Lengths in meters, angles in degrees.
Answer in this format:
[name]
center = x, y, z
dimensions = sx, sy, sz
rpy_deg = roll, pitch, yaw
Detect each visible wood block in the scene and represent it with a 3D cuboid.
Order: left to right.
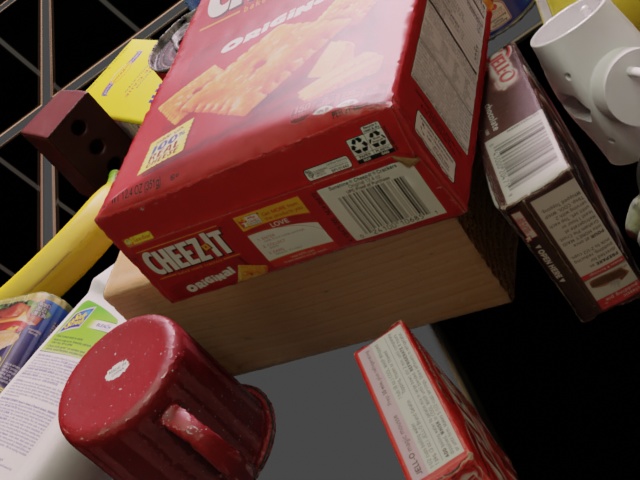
[wood block]
center = -0.004, 0.000, 0.588
dimensions = 0.206, 0.090, 0.090
rpy_deg = -19, 39, 30

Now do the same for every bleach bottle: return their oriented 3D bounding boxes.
[bleach bottle]
center = -0.138, 0.091, 0.643
dimensions = 0.103, 0.068, 0.250
rpy_deg = 8, 53, 41

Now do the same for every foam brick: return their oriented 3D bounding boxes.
[foam brick]
center = -0.192, -0.077, 0.869
dimensions = 0.051, 0.078, 0.053
rpy_deg = 13, 60, 52

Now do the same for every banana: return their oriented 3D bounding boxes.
[banana]
center = -0.208, 0.026, 0.808
dimensions = 0.197, 0.037, 0.070
rpy_deg = -46, 16, -10

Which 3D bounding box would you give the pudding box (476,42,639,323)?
[pudding box]
center = 0.110, -0.029, 0.513
dimensions = 0.039, 0.090, 0.113
rpy_deg = -29, 36, 19

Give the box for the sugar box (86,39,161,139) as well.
[sugar box]
center = -0.127, -0.120, 0.883
dimensions = 0.177, 0.048, 0.093
rpy_deg = 12, 60, 51

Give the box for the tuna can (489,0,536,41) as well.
[tuna can]
center = 0.105, -0.171, 0.725
dimensions = 0.086, 0.033, 0.086
rpy_deg = -26, 37, 21

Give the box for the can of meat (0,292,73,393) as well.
[can of meat]
center = -0.214, 0.087, 0.725
dimensions = 0.102, 0.057, 0.084
rpy_deg = -11, 41, 35

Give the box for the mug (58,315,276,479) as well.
[mug]
center = -0.077, 0.096, 0.558
dimensions = 0.093, 0.081, 0.117
rpy_deg = -49, 35, -13

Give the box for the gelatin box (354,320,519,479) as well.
[gelatin box]
center = 0.055, 0.087, 0.449
dimensions = 0.030, 0.073, 0.089
rpy_deg = -36, 34, 7

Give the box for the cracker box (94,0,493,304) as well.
[cracker box]
center = -0.004, -0.083, 0.536
dimensions = 0.164, 0.072, 0.213
rpy_deg = -18, 38, 29

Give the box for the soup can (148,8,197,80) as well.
[soup can]
center = -0.064, -0.108, 0.757
dimensions = 0.069, 0.102, 0.068
rpy_deg = -26, 37, 21

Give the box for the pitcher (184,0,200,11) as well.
[pitcher]
center = 0.002, -0.264, 0.855
dimensions = 0.243, 0.149, 0.145
rpy_deg = -29, 78, 22
